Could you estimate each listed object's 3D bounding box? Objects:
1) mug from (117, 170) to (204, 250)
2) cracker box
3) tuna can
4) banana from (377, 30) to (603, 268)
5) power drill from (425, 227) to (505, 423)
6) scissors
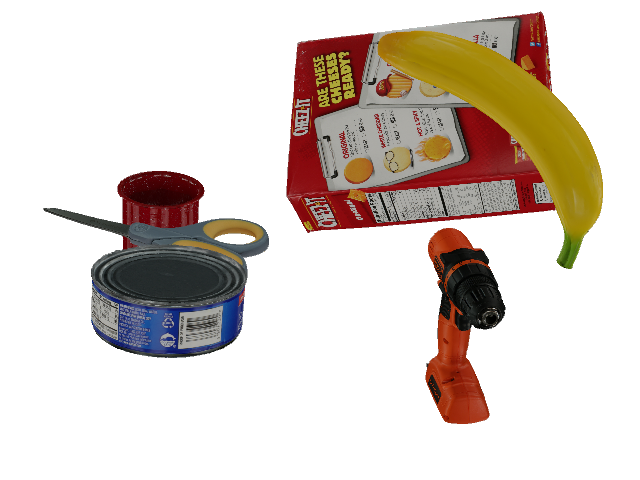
[{"bbox_3d":[-0.180,-0.026,1.173,0.093,0.081,0.117,-10,31,-27],"label":"mug"},{"bbox_3d":[0.086,-0.097,0.895,0.214,0.164,0.072,-5,-31,14],"label":"cracker box"},{"bbox_3d":[-0.084,0.033,0.595,0.086,0.034,0.086,5,20,-2],"label":"tuna can"},{"bbox_3d":[0.121,-0.076,0.691,0.070,0.198,0.037,-41,-7,11],"label":"banana"},{"bbox_3d":[0.155,0.100,1.148,0.057,0.188,0.184,-2,25,-6],"label":"power drill"},{"bbox_3d":[-0.127,-0.010,0.874,0.202,0.016,0.096,24,38,34],"label":"scissors"}]
